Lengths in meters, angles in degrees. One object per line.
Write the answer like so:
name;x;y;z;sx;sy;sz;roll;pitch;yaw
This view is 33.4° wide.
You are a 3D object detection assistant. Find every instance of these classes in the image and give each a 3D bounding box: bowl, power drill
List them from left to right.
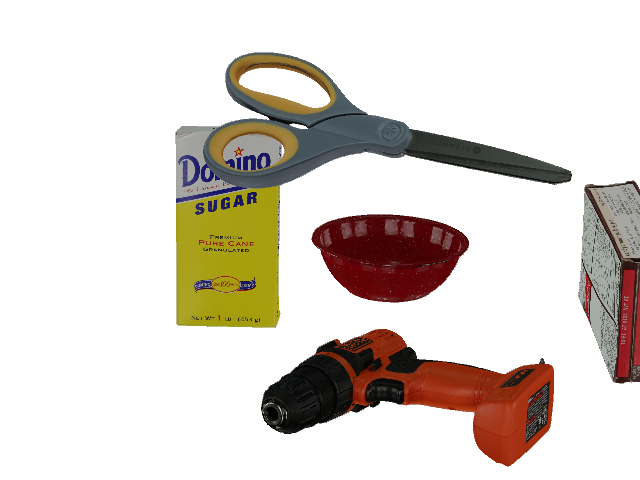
bowl;0.071;0.022;1.101;0.162;0.055;0.162;1;18;0
power drill;0.070;0.118;0.816;0.188;0.057;0.184;10;16;31

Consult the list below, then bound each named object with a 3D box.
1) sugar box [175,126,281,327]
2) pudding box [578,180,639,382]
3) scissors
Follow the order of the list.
sugar box;-0.082;-0.012;0.952;0.093;0.176;0.048;1;14;0
pudding box;0.196;0.024;0.688;0.039;0.090;0.113;-3;27;1
scissors;0.022;-0.044;0.572;0.202;0.096;0.016;29;-22;23
